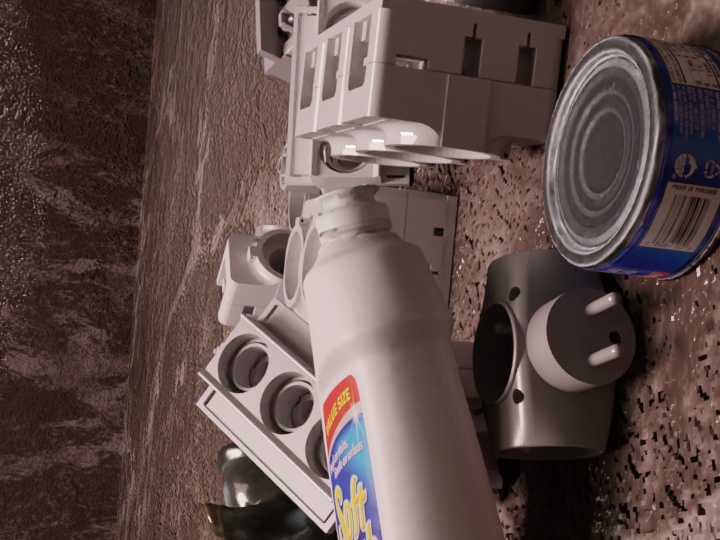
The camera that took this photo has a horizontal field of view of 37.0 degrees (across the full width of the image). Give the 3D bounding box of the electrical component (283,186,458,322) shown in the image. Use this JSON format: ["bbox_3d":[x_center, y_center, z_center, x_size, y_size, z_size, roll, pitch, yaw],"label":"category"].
[{"bbox_3d":[0.000,0.000,0.659,0.150,0.062,0.089,179,97,-74],"label":"electrical component"}]

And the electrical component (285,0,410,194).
[{"bbox_3d":[-0.005,-0.110,0.707,0.063,0.079,0.121,70,-158,-76],"label":"electrical component"}]

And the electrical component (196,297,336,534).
[{"bbox_3d":[-0.027,0.082,0.612,0.121,0.063,0.078,37,91,36],"label":"electrical component"}]

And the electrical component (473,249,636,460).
[{"bbox_3d":[0.078,0.030,0.412,0.079,0.044,0.077,136,137,-66],"label":"electrical component"}]

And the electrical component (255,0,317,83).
[{"bbox_3d":[-0.044,-0.214,0.877,0.063,0.079,0.121,-37,45,39],"label":"electrical component"}]

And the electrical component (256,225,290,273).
[{"bbox_3d":[-0.061,-0.006,0.891,0.089,0.050,0.055,175,100,-73],"label":"electrical component"}]

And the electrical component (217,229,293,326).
[{"bbox_3d":[-0.056,0.008,0.798,0.055,0.089,0.050,112,157,-44],"label":"electrical component"}]

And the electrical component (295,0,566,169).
[{"bbox_3d":[0.028,-0.088,0.545,0.150,0.089,0.061,-169,85,-74],"label":"electrical component"}]

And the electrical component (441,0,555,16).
[{"bbox_3d":[0.024,-0.178,0.561,0.186,0.105,0.060,-126,45,-67],"label":"electrical component"}]

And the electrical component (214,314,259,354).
[{"bbox_3d":[-0.057,0.071,0.765,0.062,0.096,0.061,137,136,-66],"label":"electrical component"}]

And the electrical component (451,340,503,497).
[{"bbox_3d":[0.044,0.088,0.504,0.075,0.047,0.083,-103,25,-46],"label":"electrical component"}]

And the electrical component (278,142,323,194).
[{"bbox_3d":[-0.025,-0.070,0.761,0.044,0.065,0.044,-174,90,-74],"label":"electrical component"}]
